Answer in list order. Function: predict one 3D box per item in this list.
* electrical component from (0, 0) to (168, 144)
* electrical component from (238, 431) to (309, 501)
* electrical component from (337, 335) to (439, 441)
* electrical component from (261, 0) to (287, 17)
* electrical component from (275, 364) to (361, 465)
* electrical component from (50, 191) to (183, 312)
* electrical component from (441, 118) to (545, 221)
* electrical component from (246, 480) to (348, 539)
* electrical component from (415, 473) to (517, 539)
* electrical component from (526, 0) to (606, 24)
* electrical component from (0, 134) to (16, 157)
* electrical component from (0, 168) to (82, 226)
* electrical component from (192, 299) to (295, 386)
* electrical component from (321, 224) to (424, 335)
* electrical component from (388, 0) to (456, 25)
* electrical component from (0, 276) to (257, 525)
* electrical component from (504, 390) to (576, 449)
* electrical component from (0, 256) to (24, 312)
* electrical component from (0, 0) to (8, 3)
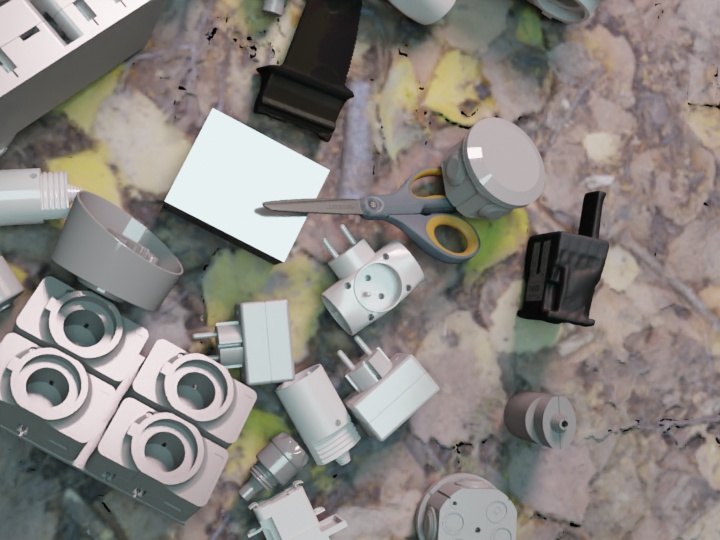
[{"bbox_3d":[-0.235,-0.164,0.790,0.186,0.105,0.060,-43,94,-28],"label":"electrical component"},{"bbox_3d":[-0.073,0.162,0.873,0.061,0.035,0.035,-43,97,-8],"label":"electrical component"},{"bbox_3d":[0.013,0.090,0.889,0.066,0.047,0.076,-40,96,-11],"label":"electrical component"},{"bbox_3d":[-0.065,-0.242,0.888,0.048,0.048,0.062,14,94,-12],"label":"electrical component"},{"bbox_3d":[-0.031,0.123,0.880,0.043,0.043,0.081,-30,95,-12],"label":"electrical component"},{"bbox_3d":[-0.185,-0.012,0.825,0.099,0.099,0.064,29,88,-10],"label":"electrical component"},{"bbox_3d":[0.111,-0.083,0.904,0.080,0.051,0.080,14,62,-28],"label":"electrical component"},{"bbox_3d":[-0.056,0.209,0.871,0.081,0.042,0.063,-25,91,-13],"label":"electrical component"},{"bbox_3d":[0.091,0.213,0.900,0.080,0.051,0.080,1,87,-13],"label":"electrical component"},{"bbox_3d":[0.142,-0.276,0.912,0.150,0.089,0.061,28,82,-10],"label":"electrical component"},{"bbox_3d":[-0.303,-0.114,0.830,0.078,0.040,0.040,42,80,-8],"label":"electrical component"},{"bbox_3d":[-0.257,-0.057,0.836,0.081,0.043,0.043,-4,88,-13],"label":"electrical component"},{"bbox_3d":[-0.096,0.059,0.866,0.077,0.047,0.065,-5,89,-13],"label":"electrical component"},{"bbox_3d":[0.000,0.000,0.892,0.077,0.044,0.079,-37,96,-12],"label":"electrical component"},{"bbox_3d":[0.043,-0.260,0.908,0.077,0.043,0.079,38,42,-36],"label":"electrical component"},{"bbox_3d":[-0.184,0.098,0.817,0.186,0.060,0.105,31,55,-10],"label":"electrical component"},{"bbox_3d":[0.156,0.125,0.903,0.043,0.081,0.043,1,87,-13],"label":"electrical component"},{"bbox_3d":[-0.293,0.000,0.827,0.040,0.040,0.078,-34,95,-12],"label":"electrical component"},{"bbox_3d":[-0.301,-0.207,0.831,0.066,0.047,0.076,-21,92,-13],"label":"electrical component"}]
